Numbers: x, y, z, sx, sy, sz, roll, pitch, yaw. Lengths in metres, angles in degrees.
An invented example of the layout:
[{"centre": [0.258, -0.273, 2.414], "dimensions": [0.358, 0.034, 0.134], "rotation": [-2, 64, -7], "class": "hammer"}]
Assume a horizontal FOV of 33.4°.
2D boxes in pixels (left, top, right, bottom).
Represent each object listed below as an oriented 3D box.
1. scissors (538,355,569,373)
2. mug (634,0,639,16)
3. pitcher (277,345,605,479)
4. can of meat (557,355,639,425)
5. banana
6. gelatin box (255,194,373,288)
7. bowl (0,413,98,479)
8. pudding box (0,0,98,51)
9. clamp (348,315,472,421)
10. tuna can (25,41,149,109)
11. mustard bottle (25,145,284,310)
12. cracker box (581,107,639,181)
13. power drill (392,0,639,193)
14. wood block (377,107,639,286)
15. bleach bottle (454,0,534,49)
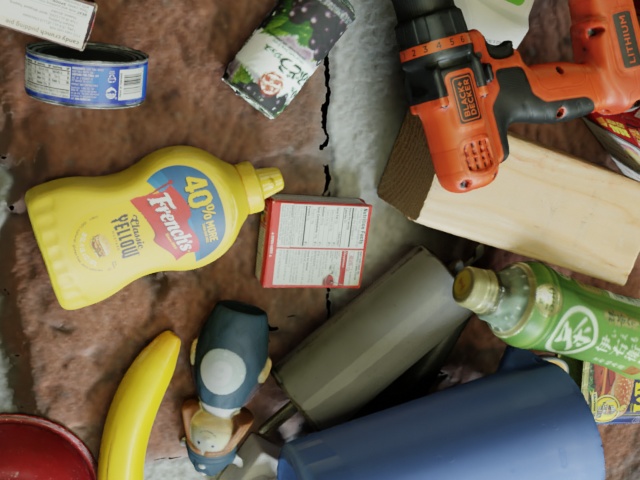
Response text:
[{"centre": [0.142, 0.169, 0.954], "dimensions": [0.201, 0.016, 0.096], "rotation": [-26, 114, -17], "class": "scissors"}, {"centre": [0.294, -0.227, 0.875], "dimensions": [0.093, 0.082, 0.117], "rotation": [-42, 115, -2], "class": "mug"}, {"centre": [0.097, 0.196, 0.856], "dimensions": [0.242, 0.149, 0.145], "rotation": [-13, 126, -17], "class": "pitcher"}, {"centre": [0.268, 0.121, 0.990], "dimensions": [0.083, 0.057, 0.102], "rotation": [1, 97, -16], "class": "can of meat"}, {"centre": [-0.151, 0.171, 0.882], "dimensions": [0.069, 0.037, 0.198], "rotation": [-16, 119, -48], "class": "banana"}, {"centre": [-0.006, 0.001, 0.878], "dimensions": [0.089, 0.030, 0.073], "rotation": [1, 106, -20], "class": "gelatin box"}, {"centre": [-0.252, 0.223, 0.853], "dimensions": [0.162, 0.055, 0.162], "rotation": [-5, 108, -17], "class": "bowl"}, {"centre": [-0.212, -0.166, 0.720], "dimensions": [0.113, 0.090, 0.039], "rotation": [13, 103, -22], "class": "pudding box"}, {"centre": [0.077, 0.146, 0.948], "dimensions": [0.209, 0.036, 0.164], "rotation": [-21, 112, -15], "class": "clamp"}, {"centre": [-0.165, -0.118, 0.754], "dimensions": [0.086, 0.086, 0.034], "rotation": [0, 109, -19], "class": "tuna can"}, {"centre": [-0.119, -0.020, 0.817], "dimensions": [0.191, 0.058, 0.096], "rotation": [-18, 111, -13], "class": "mustard bottle"}, {"centre": [0.321, -0.057, 0.895], "dimensions": [0.072, 0.164, 0.213], "rotation": [-45, 115, 1], "class": "cracker box"}, {"centre": [0.146, -0.143, 0.791], "dimensions": [0.187, 0.057, 0.184], "rotation": [-17, 98, -19], "class": "power drill"}, {"centre": [0.165, -0.039, 0.889], "dimensions": [0.205, 0.091, 0.090], "rotation": [16, 101, -23], "class": "wood block"}, {"centre": [0.130, -0.239, 0.829], "dimensions": [0.102, 0.068, 0.251], "rotation": [6, 108, -16], "class": "bleach bottle"}]
